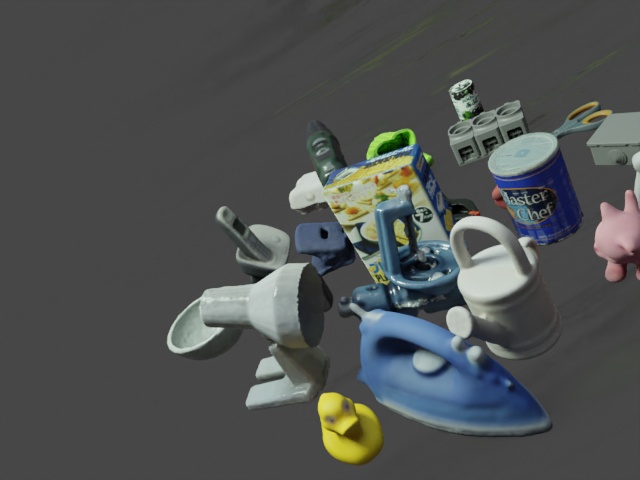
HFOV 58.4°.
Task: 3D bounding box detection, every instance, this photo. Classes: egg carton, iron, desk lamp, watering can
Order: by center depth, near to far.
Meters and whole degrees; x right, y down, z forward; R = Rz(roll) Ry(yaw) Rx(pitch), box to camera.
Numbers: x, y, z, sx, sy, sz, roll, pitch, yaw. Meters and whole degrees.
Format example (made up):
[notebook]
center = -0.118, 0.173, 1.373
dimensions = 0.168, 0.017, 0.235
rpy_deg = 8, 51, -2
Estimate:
[iron]
center = 0.144, 0.145, 0.697
dimensions = 0.257, 0.142, 0.119
rpy_deg = 6, 46, 50
[watering can]
center = 0.221, 0.055, 0.707
dimensions = 0.100, 0.194, 0.173
rpy_deg = -12, 33, 33
[desk lamp]
center = -0.066, 0.141, 0.843
dimensions = 0.202, 0.214, 0.118
rpy_deg = -18, 31, 25
[egg carton]
center = 0.000, -0.116, 1.355
dimensions = 0.150, 0.069, 0.107
rpy_deg = -13, 33, 32

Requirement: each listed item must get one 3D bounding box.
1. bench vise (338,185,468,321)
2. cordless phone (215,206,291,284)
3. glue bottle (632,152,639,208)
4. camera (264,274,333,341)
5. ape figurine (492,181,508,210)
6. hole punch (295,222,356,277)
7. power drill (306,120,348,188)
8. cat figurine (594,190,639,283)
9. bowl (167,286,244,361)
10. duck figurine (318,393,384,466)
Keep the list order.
[bench vise]
center = 0.113, 0.043, 0.811
dimensions = 0.207, 0.220, 0.121
rpy_deg = -36, 28, -8
[cordless phone]
center = -0.144, -0.014, 1.209
dimensions = 0.094, 0.185, 0.147
rpy_deg = -23, 29, 17
[glue bottle]
center = 0.442, -0.092, 0.742
dimensions = 0.078, 0.173, 0.037
rpy_deg = -17, 31, 27
[camera]
center = -0.062, 0.123, 0.991
dimensions = 0.143, 0.101, 0.137
rpy_deg = -22, 29, 19
[ape figurine]
center = 0.323, -0.097, 0.962
dimensions = 0.077, 0.092, 0.076
rpy_deg = -26, 28, 12
[hole punch]
center = 0.010, 0.004, 1.123
dimensions = 0.101, 0.091, 0.108
rpy_deg = -26, 28, 13
[power drill]
center = 0.039, -0.130, 1.184
dimensions = 0.075, 0.209, 0.229
rpy_deg = -28, 28, 8
[cat figurine]
center = 0.387, -0.009, 0.724
dimensions = 0.067, 0.118, 0.128
rpy_deg = -3, 39, 43
[bowl]
center = -0.200, 0.170, 1.087
dimensions = 0.167, 0.075, 0.167
rpy_deg = -25, 28, 15
[duck figurine]
center = 0.027, 0.230, 0.739
dimensions = 0.077, 0.086, 0.104
rpy_deg = -39, 28, -13
